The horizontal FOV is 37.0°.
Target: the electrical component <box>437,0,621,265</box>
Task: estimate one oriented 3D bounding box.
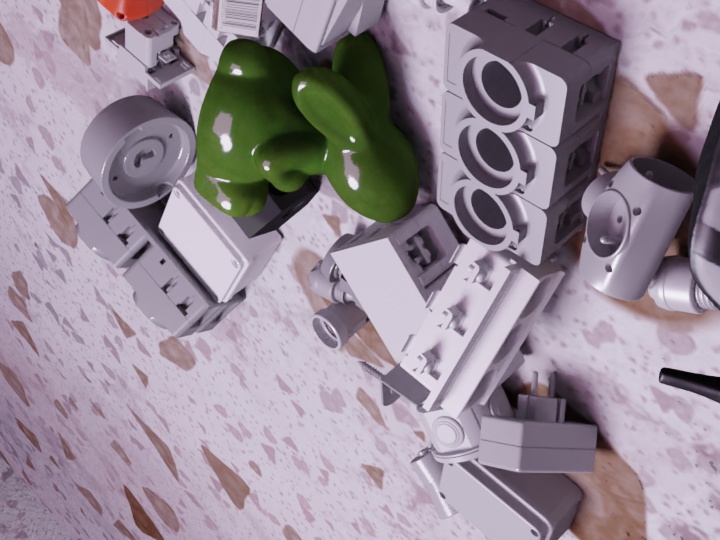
[{"bbox_3d":[0.100,-0.086,0.684,0.089,0.062,0.150,35,146,29],"label":"electrical component"}]

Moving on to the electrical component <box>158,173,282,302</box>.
[{"bbox_3d":[-0.143,-0.037,1.084,0.108,0.056,0.108,50,150,6],"label":"electrical component"}]

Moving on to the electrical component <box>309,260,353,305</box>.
[{"bbox_3d":[-0.016,0.015,0.983,0.061,0.035,0.035,27,142,33],"label":"electrical component"}]

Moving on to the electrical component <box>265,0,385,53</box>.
[{"bbox_3d":[-0.018,-0.195,0.735,0.061,0.062,0.096,47,150,11],"label":"electrical component"}]

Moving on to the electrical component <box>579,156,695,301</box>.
[{"bbox_3d":[0.161,-0.035,0.661,0.079,0.044,0.077,-116,38,-51],"label":"electrical component"}]

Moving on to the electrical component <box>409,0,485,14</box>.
[{"bbox_3d":[0.050,-0.182,0.672,0.062,0.043,0.043,39,148,21],"label":"electrical component"}]

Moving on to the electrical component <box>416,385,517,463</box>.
[{"bbox_3d":[0.091,0.123,0.903,0.080,0.080,0.051,-9,108,57],"label":"electrical component"}]

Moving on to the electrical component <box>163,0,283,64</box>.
[{"bbox_3d":[-0.111,-0.208,0.863,0.089,0.050,0.055,50,150,6],"label":"electrical component"}]

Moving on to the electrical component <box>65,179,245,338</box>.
[{"bbox_3d":[-0.222,-0.015,1.159,0.186,0.060,0.105,49,-168,8],"label":"electrical component"}]

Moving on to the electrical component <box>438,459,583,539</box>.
[{"bbox_3d":[0.129,0.196,0.946,0.113,0.057,0.078,38,147,25],"label":"electrical component"}]

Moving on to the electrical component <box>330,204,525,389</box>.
[{"bbox_3d":[0.057,0.028,0.865,0.089,0.062,0.150,-13,111,58],"label":"electrical component"}]

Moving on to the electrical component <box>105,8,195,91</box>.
[{"bbox_3d":[-0.194,-0.208,0.989,0.081,0.042,0.063,41,146,19],"label":"electrical component"}]

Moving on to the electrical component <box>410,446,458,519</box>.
[{"bbox_3d":[0.079,0.202,1.042,0.065,0.044,0.044,57,151,2],"label":"electrical component"}]

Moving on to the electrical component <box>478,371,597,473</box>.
[{"bbox_3d":[0.141,0.117,0.840,0.047,0.083,0.075,0,83,55],"label":"electrical component"}]

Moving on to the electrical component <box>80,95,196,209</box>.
[{"bbox_3d":[-0.224,-0.122,1.063,0.060,0.108,0.108,44,150,28],"label":"electrical component"}]

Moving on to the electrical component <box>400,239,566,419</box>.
[{"bbox_3d":[0.084,0.036,0.767,0.063,0.079,0.121,38,117,23],"label":"electrical component"}]

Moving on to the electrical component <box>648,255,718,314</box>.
[{"bbox_3d":[0.210,0.010,0.659,0.061,0.035,0.035,10,130,46],"label":"electrical component"}]

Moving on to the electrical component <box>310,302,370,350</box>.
[{"bbox_3d":[-0.017,0.046,1.004,0.040,0.046,0.040,35,146,29],"label":"electrical component"}]

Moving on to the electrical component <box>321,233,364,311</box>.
[{"bbox_3d":[0.000,0.000,0.934,0.055,0.048,0.066,35,147,15],"label":"electrical component"}]
